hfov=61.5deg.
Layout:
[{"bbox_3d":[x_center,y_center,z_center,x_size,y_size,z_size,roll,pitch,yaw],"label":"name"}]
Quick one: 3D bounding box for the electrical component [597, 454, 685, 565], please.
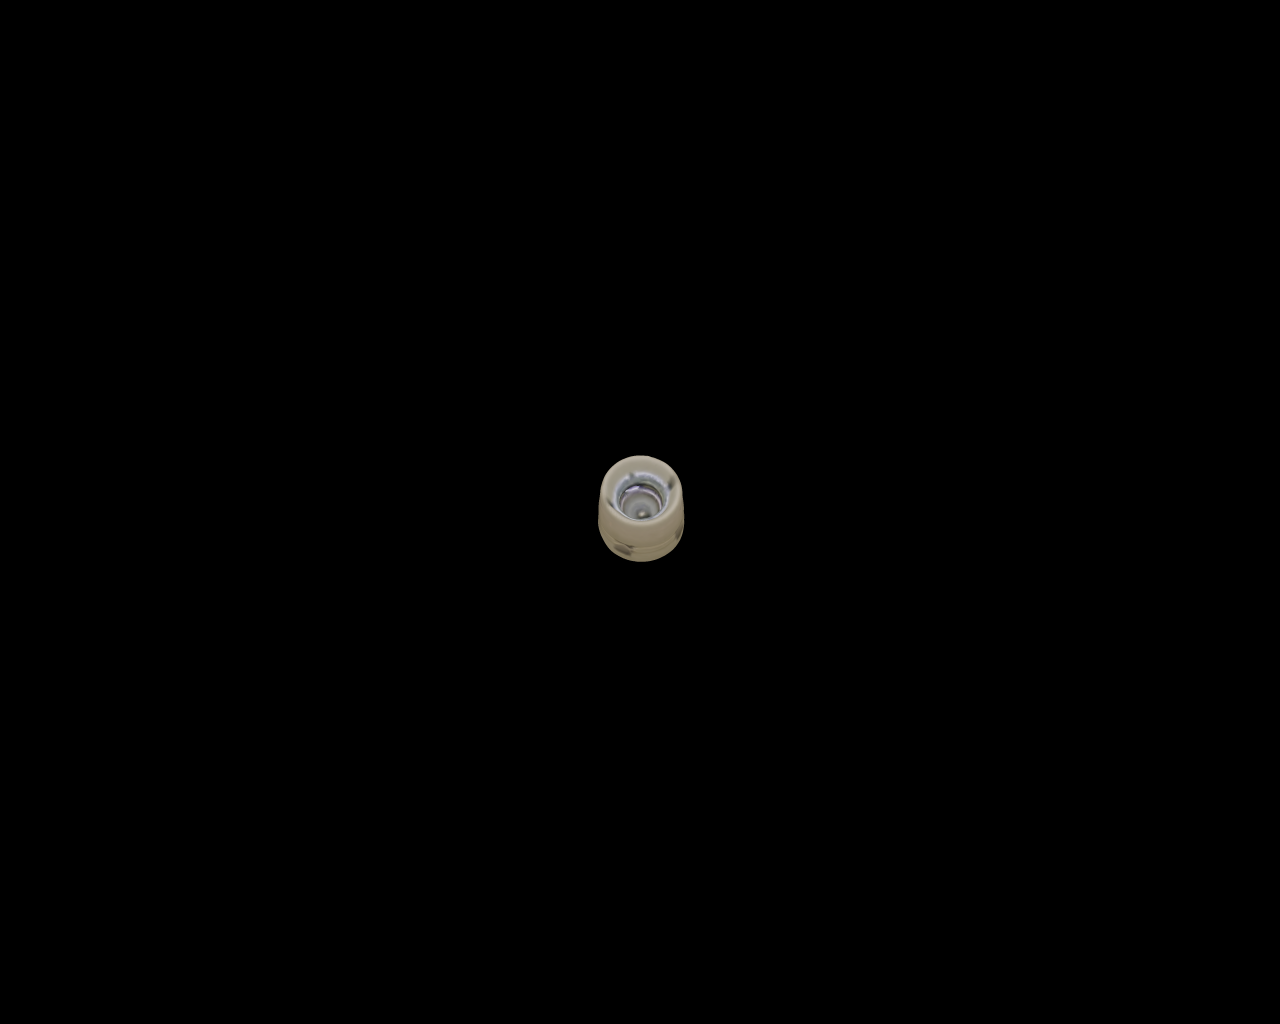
[{"bbox_3d":[0.001,-0.003,0.650,0.055,0.055,0.047,0,-27,0],"label":"electrical component"}]
